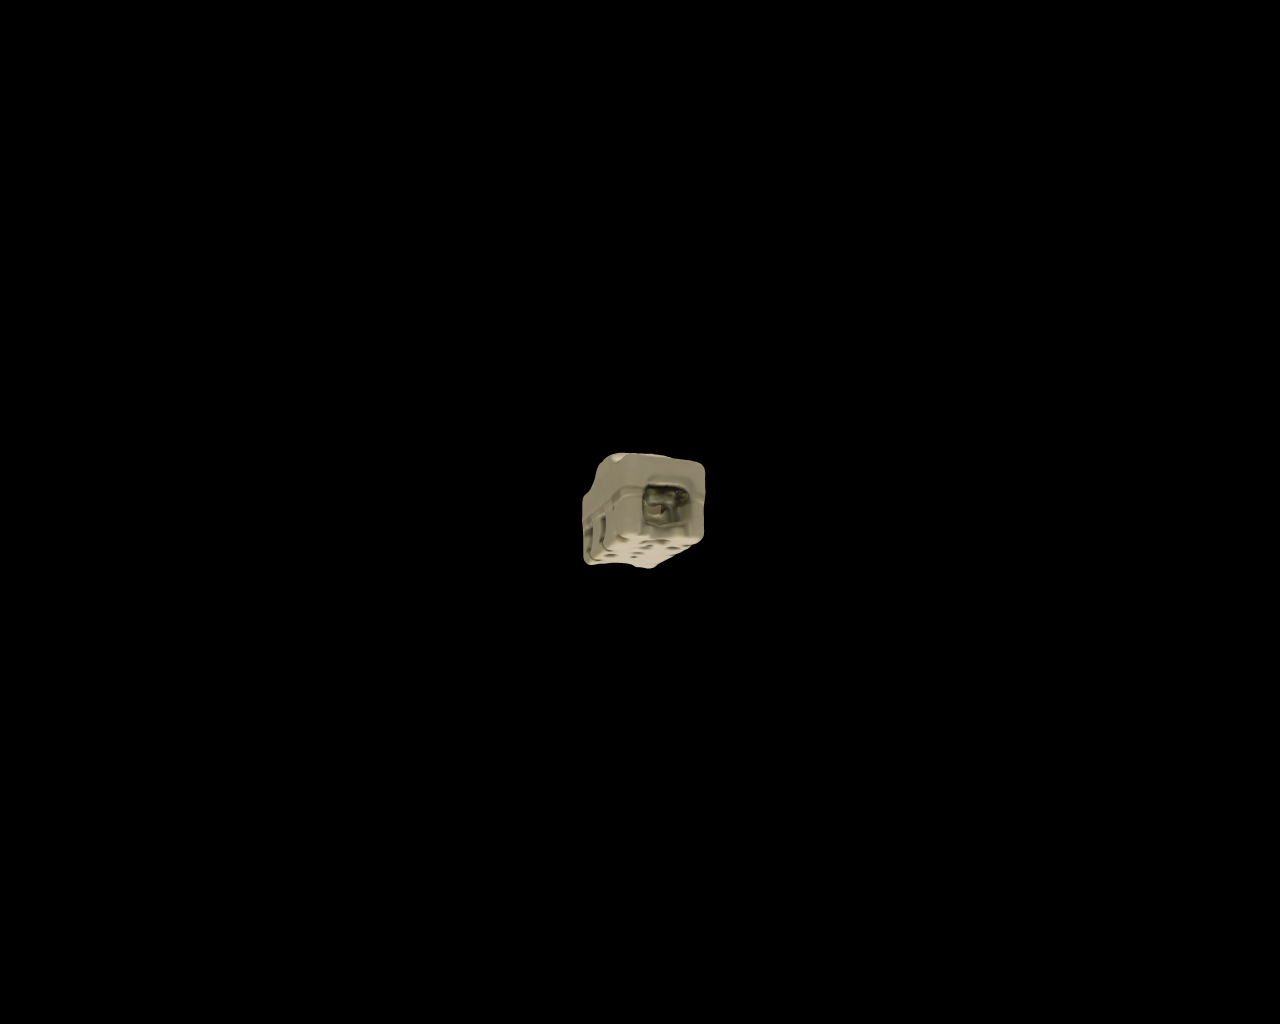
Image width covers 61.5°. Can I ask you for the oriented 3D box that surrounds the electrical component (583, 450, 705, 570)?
[{"bbox_3d":[0.001,-0.003,0.650,0.050,0.056,0.089,6,-17,-19],"label":"electrical component"}]
